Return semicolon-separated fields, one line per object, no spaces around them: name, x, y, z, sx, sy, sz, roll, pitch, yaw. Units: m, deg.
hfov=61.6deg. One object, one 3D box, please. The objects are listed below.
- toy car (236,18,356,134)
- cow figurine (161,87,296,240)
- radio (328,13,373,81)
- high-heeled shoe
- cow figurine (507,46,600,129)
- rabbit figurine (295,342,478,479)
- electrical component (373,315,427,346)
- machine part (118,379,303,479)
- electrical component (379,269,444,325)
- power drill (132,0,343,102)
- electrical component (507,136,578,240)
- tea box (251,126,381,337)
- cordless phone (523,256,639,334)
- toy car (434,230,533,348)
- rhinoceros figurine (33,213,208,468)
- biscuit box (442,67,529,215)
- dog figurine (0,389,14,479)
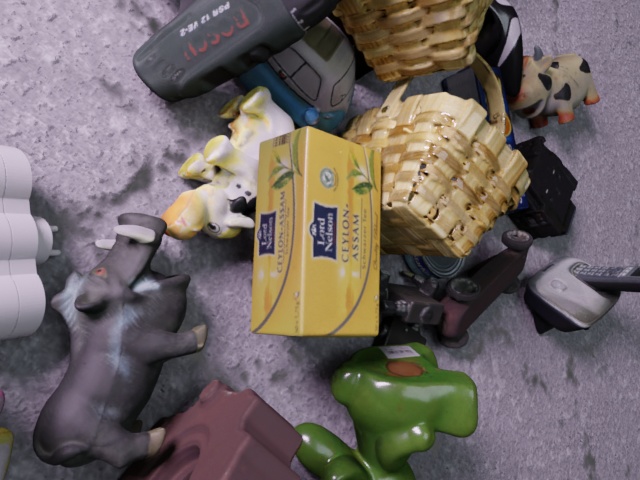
toy car;-0.018;-0.180;0.541;0.161;0.103;0.109;44;58;-24
cow figurine;-0.074;-0.054;0.499;0.098;0.068;0.167;42;60;-29
radio;-0.007;-0.296;0.591;0.229;0.073;0.131;29;64;-31
high-heeled shoe;0.187;-0.291;0.728;0.145;0.086;0.248;-33;96;-34
cow figurine;0.356;-0.243;0.840;0.195;0.086;0.127;-29;105;-34
rabbit figurine;0.062;0.201;0.517;0.159;0.121;0.170;-1;102;-29
electrical component;0.089;0.116;0.611;0.063;0.021;0.094;39;61;-24
machine part;-0.094;0.180;0.375;0.056;0.179;0.179;49;57;-16
electrical component;0.094;0.060;0.601;0.102;0.078;0.045;11;98;-28
power drill;-0.086;-0.245;0.457;0.207;0.232;0.086;55;16;-1
electrical component;0.329;-0.068;0.802;0.134;0.058;0.115;43;61;-22
tea box;-0.001;-0.001;0.470;0.098;0.068;0.169;8;81;-45
cordless phone;0.399;0.075;0.746;0.146;0.184;0.088;-22;99;-37
toy car;0.206;0.055;0.677;0.202;0.053;0.089;-34;135;-37
rhinoceros figurine;-0.153;0.073;0.411;0.112;0.073;0.190;23;69;-29
biscuit box;0.226;-0.132;0.736;0.063;0.059;0.202;-8;86;-37
dog figurine;-0.283;0.067;0.301;0.219;0.191;0.108;41;43;14
